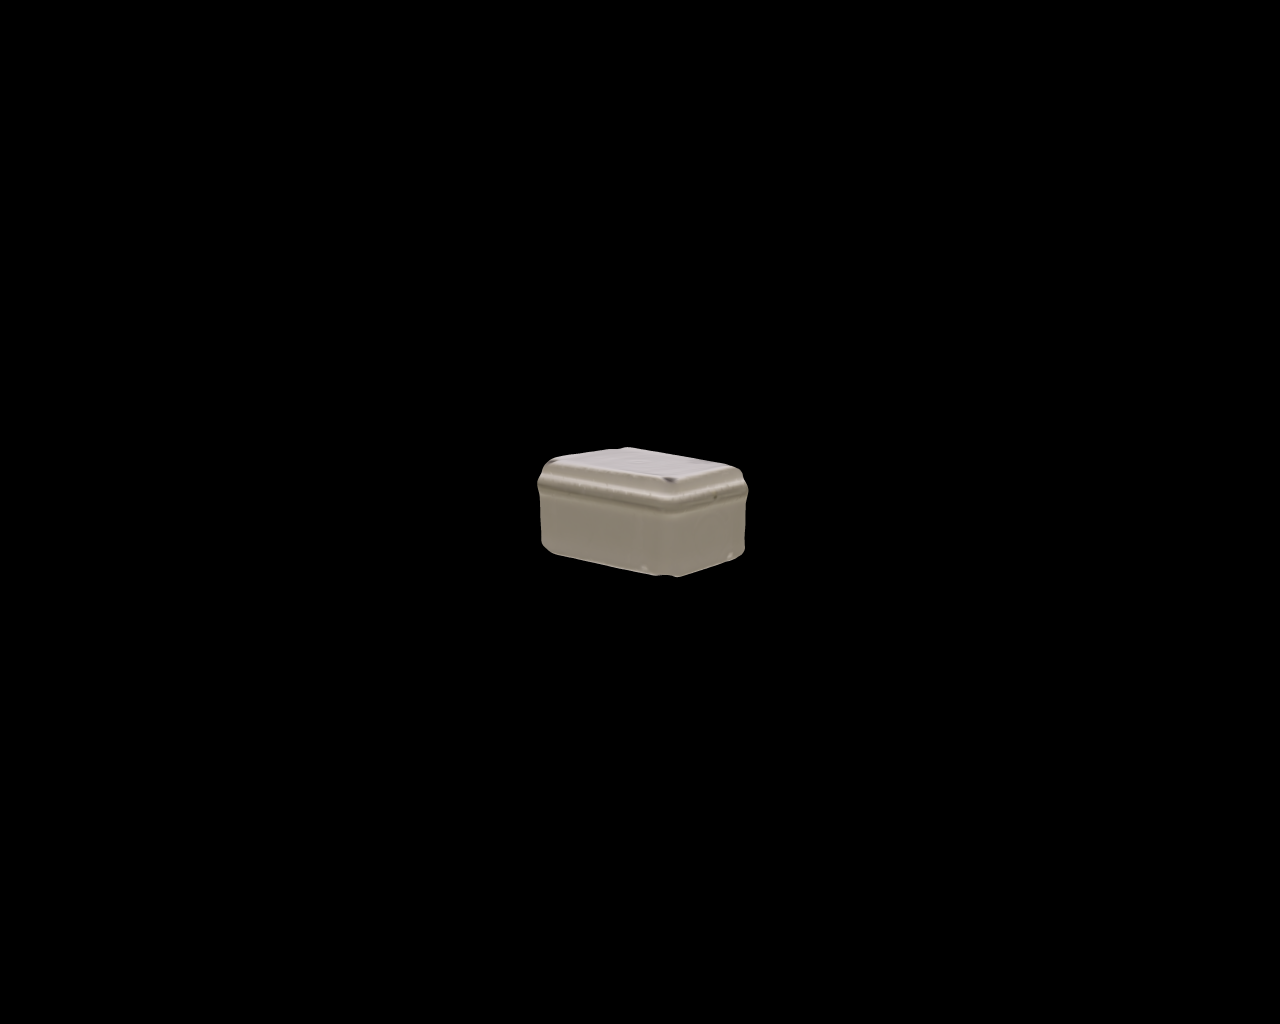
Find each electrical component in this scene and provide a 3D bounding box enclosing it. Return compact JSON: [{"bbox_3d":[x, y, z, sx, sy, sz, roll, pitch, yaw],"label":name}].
[{"bbox_3d":[0.001,-0.003,0.650,0.113,0.057,0.078,11,17,42],"label":"electrical component"}]
